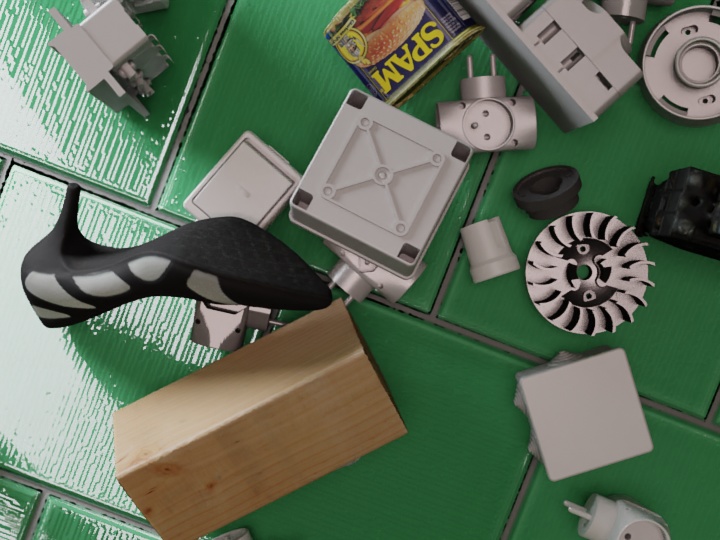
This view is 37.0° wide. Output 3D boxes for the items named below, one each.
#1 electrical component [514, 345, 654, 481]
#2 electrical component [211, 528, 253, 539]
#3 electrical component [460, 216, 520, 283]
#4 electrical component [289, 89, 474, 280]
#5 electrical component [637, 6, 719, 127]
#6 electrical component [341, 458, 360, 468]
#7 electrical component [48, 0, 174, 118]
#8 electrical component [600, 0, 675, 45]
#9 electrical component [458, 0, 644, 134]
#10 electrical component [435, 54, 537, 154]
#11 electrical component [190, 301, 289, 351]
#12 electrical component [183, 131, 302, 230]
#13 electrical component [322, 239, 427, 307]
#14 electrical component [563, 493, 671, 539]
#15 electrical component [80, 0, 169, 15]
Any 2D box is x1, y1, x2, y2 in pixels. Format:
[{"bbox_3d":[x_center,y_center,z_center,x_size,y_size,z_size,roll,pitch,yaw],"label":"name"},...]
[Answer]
[{"bbox_3d":[0.181,0.114,0.881,0.100,0.048,0.099,-17,93,0],"label":"electrical component"},{"bbox_3d":[-0.081,0.251,0.887,0.079,0.043,0.077,-22,93,1],"label":"electrical component"},{"bbox_3d":[0.105,-0.017,0.879,0.040,0.040,0.046,-18,87,0],"label":"electrical component"},{"bbox_3d":[0.016,-0.065,0.828,0.109,0.056,0.108,27,79,4],"label":"electrical component"},{"bbox_3d":[0.276,-0.166,0.874,0.099,0.064,0.099,1,96,13],"label":"electrical component"},{"bbox_3d":[-0.032,0.152,0.887,0.061,0.035,0.035,-23,93,3],"label":"electrical component"},{"bbox_3d":[-0.187,-0.165,0.827,0.063,0.121,0.078,-40,93,-2],"label":"electrical component"},{"bbox_3d":[0.214,-0.222,0.868,0.077,0.043,0.079,8,93,-1],"label":"electrical component"},{"bbox_3d":[0.131,-0.200,0.837,0.060,0.105,0.186,-42,93,1],"label":"electrical component"},{"bbox_3d":[0.100,-0.135,0.870,0.077,0.044,0.079,-4,94,0],"label":"electrical component"},{"bbox_3d":[-0.092,0.028,0.876,0.079,0.043,0.077,13,93,-2],"label":"electrical component"},{"bbox_3d":[-0.096,-0.057,0.863,0.062,0.061,0.096,41,92,-2],"label":"electrical component"},{"bbox_3d":[0.000,0.000,0.876,0.077,0.043,0.079,41,92,-2],"label":"electrical component"},{"bbox_3d":[0.203,0.206,0.871,0.079,0.077,0.043,23,92,-2],"label":"electrical component"},{"bbox_3d":[-0.188,-0.231,0.836,0.059,0.095,0.053,-11,93,0],"label":"electrical component"}]
